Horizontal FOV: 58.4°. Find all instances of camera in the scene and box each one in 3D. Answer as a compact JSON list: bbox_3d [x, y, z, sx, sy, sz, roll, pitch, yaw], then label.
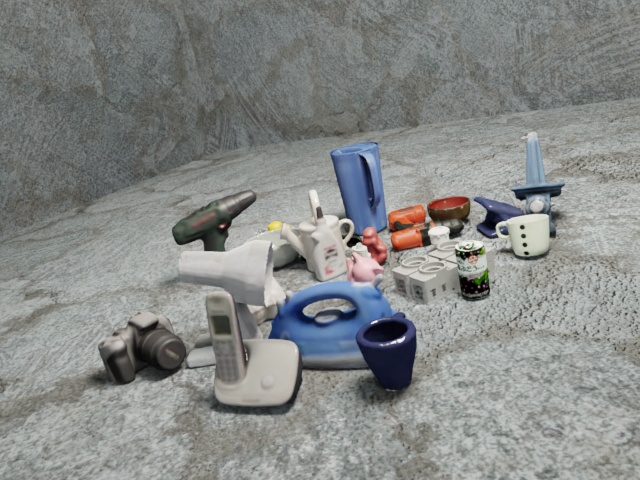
[{"bbox_3d":[-0.327,0.200,1.080,0.143,0.101,0.136,-26,23,-36],"label":"camera"}]

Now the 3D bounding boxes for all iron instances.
[{"bbox_3d":[0.008,0.134,0.986,0.257,0.141,0.119,-7,19,16],"label":"iron"}]

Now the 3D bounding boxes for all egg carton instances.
[{"bbox_3d":[-0.133,0.124,1.227,0.107,0.069,0.150,-17,19,-14],"label":"egg carton"}]

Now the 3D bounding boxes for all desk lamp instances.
[{"bbox_3d":[-0.166,0.111,1.057,0.203,0.214,0.118,-11,18,6],"label":"desk lamp"}]

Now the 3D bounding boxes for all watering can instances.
[{"bbox_3d":[-0.008,-0.024,1.387,0.173,0.194,0.100,-20,20,-21],"label":"watering can"}]

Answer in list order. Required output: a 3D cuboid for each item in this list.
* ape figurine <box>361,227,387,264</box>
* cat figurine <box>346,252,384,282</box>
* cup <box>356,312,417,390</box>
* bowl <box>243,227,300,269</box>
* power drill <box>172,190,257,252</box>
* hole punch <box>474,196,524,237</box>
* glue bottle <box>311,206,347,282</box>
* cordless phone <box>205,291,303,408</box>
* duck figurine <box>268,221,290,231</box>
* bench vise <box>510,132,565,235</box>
[{"bbox_3d":[0.120,0.015,1.349,0.077,0.092,0.076,0,22,33],"label":"ape figurine"},{"bbox_3d":[0.084,0.073,1.157,0.067,0.118,0.127,-18,19,-16],"label":"cat figurine"},{"bbox_3d":[0.112,0.172,0.878,0.091,0.095,0.118,-3,20,28],"label":"cup"},{"bbox_3d":[-0.114,0.029,1.491,0.167,0.075,0.167,-11,18,4],"label":"bowl"},{"bbox_3d":[-0.250,-0.003,1.464,0.230,0.209,0.075,-18,19,-16],"label":"power drill"},{"bbox_3d":[0.433,-0.067,1.386,0.101,0.091,0.108,-14,18,-3],"label":"hole punch"},{"bbox_3d":[0.012,0.005,1.320,0.078,0.173,0.037,-23,21,-28],"label":"glue bottle"},{"bbox_3d":[-0.108,0.166,0.896,0.147,0.185,0.094,-6,19,20],"label":"cordless phone"},{"bbox_3d":[-0.122,-0.008,1.590,0.105,0.086,0.077,-20,20,-22],"label":"duck figurine"},{"bbox_3d":[0.509,-0.130,1.316,0.121,0.220,0.207,-11,18,6],"label":"bench vise"}]
